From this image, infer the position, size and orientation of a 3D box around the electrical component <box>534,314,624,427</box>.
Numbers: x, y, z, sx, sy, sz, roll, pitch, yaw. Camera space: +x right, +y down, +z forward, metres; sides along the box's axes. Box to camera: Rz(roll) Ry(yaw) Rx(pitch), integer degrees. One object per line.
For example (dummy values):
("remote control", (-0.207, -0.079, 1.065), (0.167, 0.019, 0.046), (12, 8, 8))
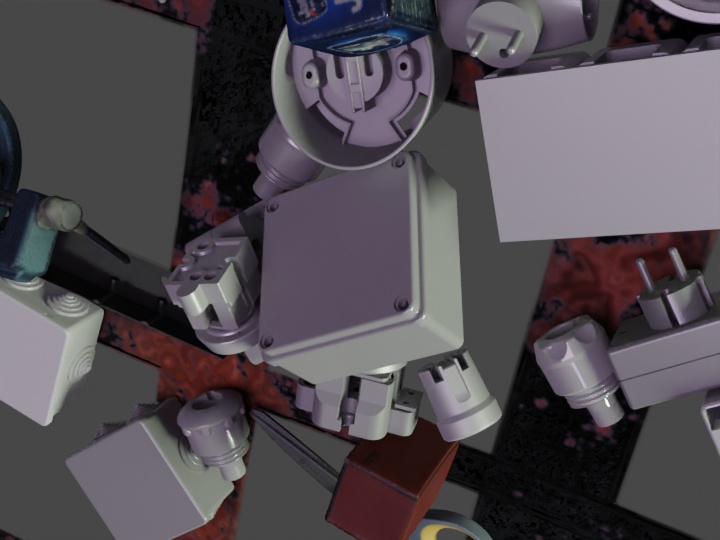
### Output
("electrical component", (0.132, 0.061, 0.626), (0.043, 0.043, 0.062), (-26, 99, 30))

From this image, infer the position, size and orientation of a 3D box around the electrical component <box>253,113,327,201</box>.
("electrical component", (-0.043, -0.069, 0.657), (0.043, 0.043, 0.062), (42, 122, 5))

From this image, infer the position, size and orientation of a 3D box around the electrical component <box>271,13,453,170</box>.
("electrical component", (0.002, -0.112, 0.607), (0.099, 0.064, 0.099), (9, 113, 22))

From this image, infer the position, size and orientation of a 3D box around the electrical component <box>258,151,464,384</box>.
("electrical component", (0.000, 0.000, 0.625), (0.109, 0.056, 0.108), (-17, 58, 29))

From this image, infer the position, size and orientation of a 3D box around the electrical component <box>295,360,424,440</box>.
("electrical component", (0.001, 0.066, 0.680), (0.078, 0.058, 0.057), (13, 115, 12))

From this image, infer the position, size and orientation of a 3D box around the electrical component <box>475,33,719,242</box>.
("electrical component", (0.146, -0.069, 0.558), (0.150, 0.062, 0.089), (-3, 108, 26))

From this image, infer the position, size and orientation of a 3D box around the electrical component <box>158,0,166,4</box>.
("electrical component", (-0.108, -0.194, 0.636), (0.066, 0.047, 0.076), (42, 122, 4))

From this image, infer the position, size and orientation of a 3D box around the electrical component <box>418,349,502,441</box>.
("electrical component", (0.061, 0.077, 0.668), (0.040, 0.040, 0.046), (-24, 93, 30))

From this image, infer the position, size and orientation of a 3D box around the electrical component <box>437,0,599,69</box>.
("electrical component", (0.078, -0.131, 0.556), (0.077, 0.079, 0.044), (2, 128, 24))

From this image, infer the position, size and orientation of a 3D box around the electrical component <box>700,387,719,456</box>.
("electrical component", (0.254, 0.095, 0.574), (0.109, 0.056, 0.108), (-21, 100, 30))

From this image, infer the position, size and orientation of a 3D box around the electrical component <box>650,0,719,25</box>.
("electrical component", (0.173, -0.168, 0.508), (0.108, 0.060, 0.108), (9, 113, 22))

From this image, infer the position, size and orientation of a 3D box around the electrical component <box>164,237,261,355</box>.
("electrical component", (-0.081, 0.016, 0.638), (0.048, 0.066, 0.055), (-2, 127, 25))

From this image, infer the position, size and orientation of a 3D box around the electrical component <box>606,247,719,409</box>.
("electrical component", (0.176, 0.024, 0.589), (0.083, 0.047, 0.075), (-21, 99, 30))

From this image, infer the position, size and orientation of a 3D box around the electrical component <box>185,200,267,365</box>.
("electrical component", (-0.066, 0.008, 0.692), (0.056, 0.050, 0.089), (-27, 97, 29))

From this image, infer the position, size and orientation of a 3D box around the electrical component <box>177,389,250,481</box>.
("electrical component", (-0.098, 0.118, 0.754), (0.048, 0.048, 0.062), (-6, 114, 26))

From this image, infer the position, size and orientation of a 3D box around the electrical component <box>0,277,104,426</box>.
("electrical component", (-0.243, 0.051, 0.792), (0.100, 0.048, 0.099), (28, 118, 13))

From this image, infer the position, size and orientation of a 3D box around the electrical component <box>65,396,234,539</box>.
("electrical component", (-0.152, 0.150, 0.788), (0.100, 0.048, 0.099), (-29, 95, 31))
